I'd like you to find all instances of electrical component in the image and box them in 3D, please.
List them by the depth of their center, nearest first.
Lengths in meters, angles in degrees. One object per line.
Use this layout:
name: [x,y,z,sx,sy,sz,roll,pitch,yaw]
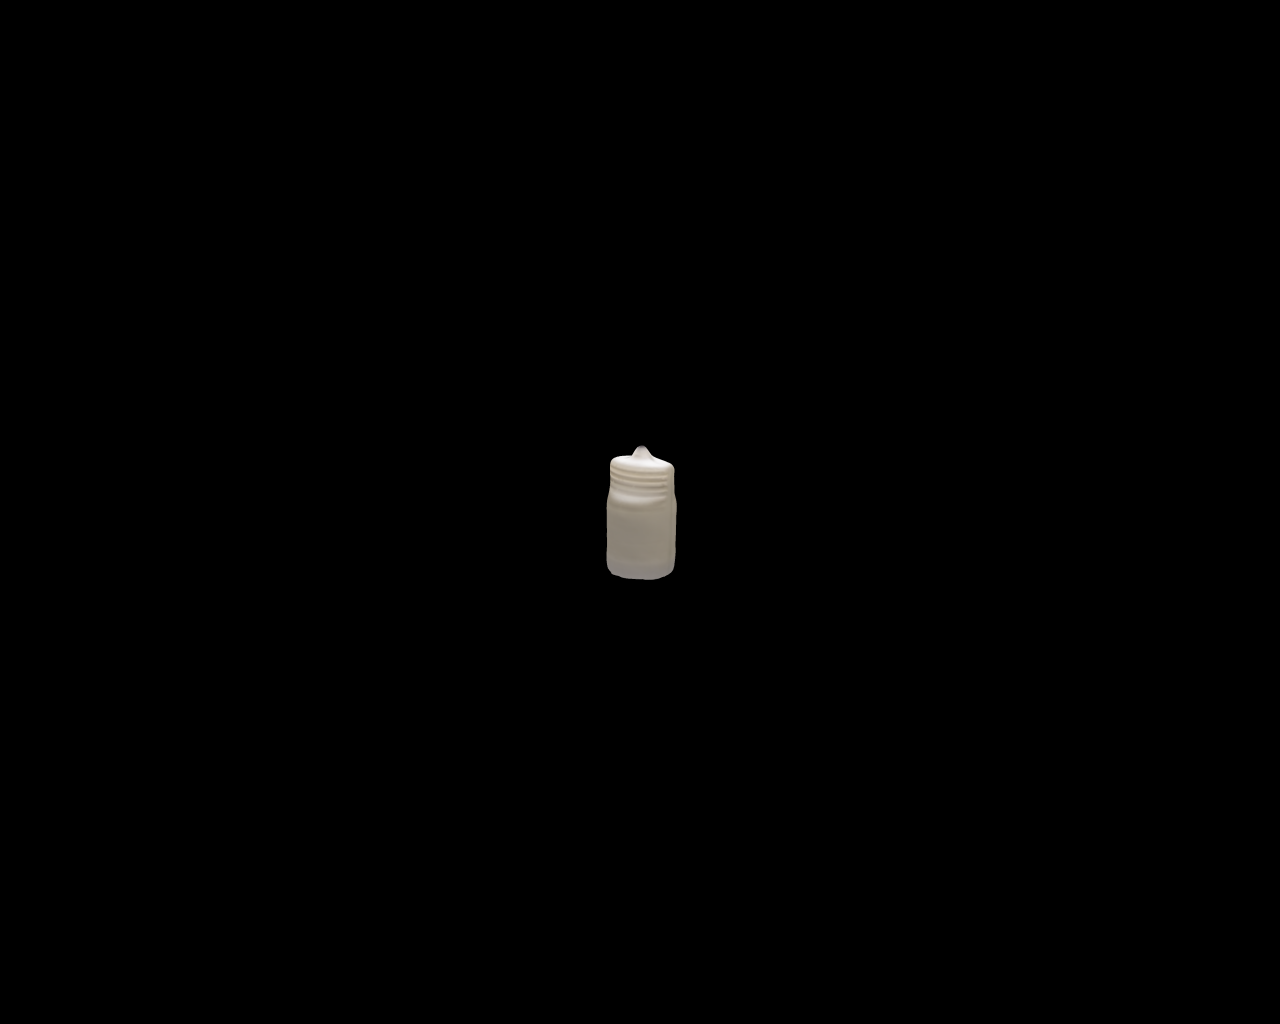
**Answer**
electrical component: [0.001,-0.003,0.650,0.043,0.080,0.043,0,18,0]
